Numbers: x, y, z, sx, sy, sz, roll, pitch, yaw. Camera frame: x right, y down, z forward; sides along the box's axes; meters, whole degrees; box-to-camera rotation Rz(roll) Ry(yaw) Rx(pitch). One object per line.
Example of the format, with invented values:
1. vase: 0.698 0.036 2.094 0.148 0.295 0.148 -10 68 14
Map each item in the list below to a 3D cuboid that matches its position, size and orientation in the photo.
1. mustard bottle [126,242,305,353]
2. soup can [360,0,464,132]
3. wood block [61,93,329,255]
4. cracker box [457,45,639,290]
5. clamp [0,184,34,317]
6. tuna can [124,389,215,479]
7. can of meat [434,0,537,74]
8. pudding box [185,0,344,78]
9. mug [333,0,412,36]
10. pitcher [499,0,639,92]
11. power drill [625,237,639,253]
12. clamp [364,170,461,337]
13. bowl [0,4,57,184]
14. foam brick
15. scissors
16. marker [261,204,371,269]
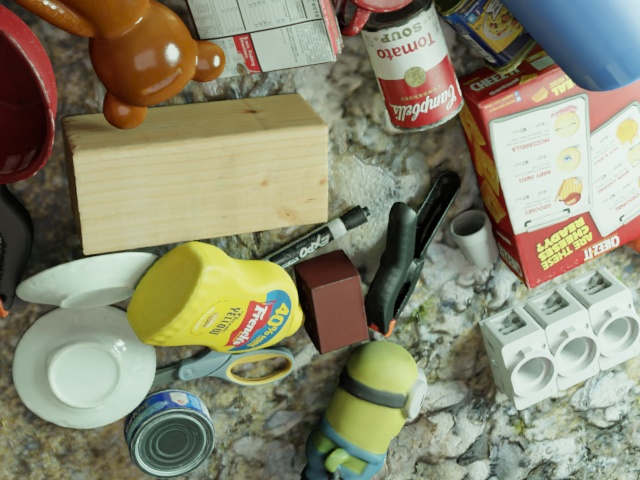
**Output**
1. mustard bottle: -0.075 0.058 0.943 0.096 0.058 0.191 -49 148 16
2. soup can: 0.079 -0.155 0.921 0.068 0.068 0.102 -26 121 -6
3. wood block: -0.104 -0.059 0.892 0.205 0.091 0.090 -8 118 -15
4. cracker box: 0.232 -0.082 1.013 0.164 0.072 0.213 -25 123 -5
5. clamp: -0.283 -0.035 0.872 0.164 0.036 0.210 -22 118 -7
6. tuna can: -0.146 0.190 1.040 0.086 0.034 0.086 -8 119 -16
7. can of meat: 0.159 -0.211 0.927 0.083 0.057 0.102 37 99 -29
8. pudding box: -0.046 -0.181 0.853 0.114 0.039 0.090 -6 122 16
9. mug: 0.036 -0.221 0.862 0.093 0.081 0.117 13 111 -25
10. pitcher: 0.189 -0.237 0.824 0.242 0.149 0.145 42 53 -29
11. power drill: 0.427 -0.037 1.113 0.184 0.057 0.188 24 106 -28
12. clamp: 0.085 0.013 1.015 0.120 0.039 0.172 -32 149 -43
13. bowl: -0.250 -0.121 0.776 0.162 0.055 0.162 15 133 17
14. foam brick: 0.011 0.059 1.017 0.051 0.053 0.078 -16 120 -11
15. scissors: -0.118 0.107 1.018 0.201 0.016 0.096 1 114 -20
16. marker: -0.007 0.001 1.000 0.121 0.020 0.020 -29 122 -3
